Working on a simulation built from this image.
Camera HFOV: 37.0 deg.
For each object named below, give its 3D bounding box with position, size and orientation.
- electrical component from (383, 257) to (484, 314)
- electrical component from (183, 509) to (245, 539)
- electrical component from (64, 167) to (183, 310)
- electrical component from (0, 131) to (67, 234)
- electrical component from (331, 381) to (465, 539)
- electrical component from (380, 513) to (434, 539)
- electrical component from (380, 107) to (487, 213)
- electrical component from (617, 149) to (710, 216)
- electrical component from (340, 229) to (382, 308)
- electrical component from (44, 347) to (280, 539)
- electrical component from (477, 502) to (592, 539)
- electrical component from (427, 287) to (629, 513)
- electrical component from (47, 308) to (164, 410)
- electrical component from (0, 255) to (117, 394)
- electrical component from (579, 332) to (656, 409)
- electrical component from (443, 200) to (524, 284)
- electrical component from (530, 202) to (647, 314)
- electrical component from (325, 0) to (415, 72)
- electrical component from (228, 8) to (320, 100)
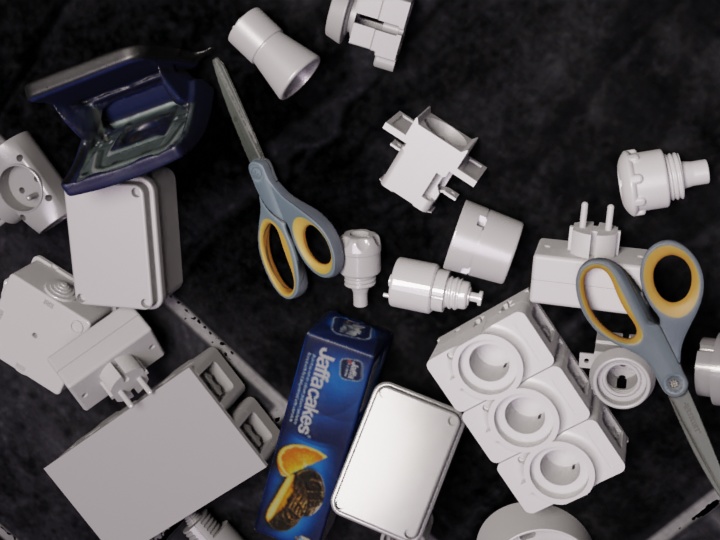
[{"bbox_3d":[0.058,0.015,0.848,0.078,0.040,0.040,11,111,12],"label":"electrical component"},{"bbox_3d":[-0.131,0.250,0.980,0.043,0.043,0.081,-39,94,24],"label":"electrical component"},{"bbox_3d":[-0.197,-0.028,0.897,0.078,0.057,0.113,4,109,15],"label":"electrical component"},{"bbox_3d":[-0.291,-0.065,0.918,0.079,0.044,0.077,-32,97,23],"label":"electrical component"},{"bbox_3d":[0.032,0.154,0.869,0.078,0.057,0.113,21,85,8],"label":"electrical component"},{"bbox_3d":[0.042,0.223,0.919,0.040,0.046,0.040,5,109,14],"label":"electrical component"},{"bbox_3d":[0.051,-0.082,0.816,0.081,0.042,0.063,34,115,4],"label":"electrical component"},{"bbox_3d":[0.218,-0.066,0.773,0.062,0.048,0.048,-8,106,11],"label":"electrical component"},{"bbox_3d":[0.000,0.000,0.863,0.035,0.035,0.061,4,112,15],"label":"electrical component"},{"bbox_3d":[-0.172,0.161,0.952,0.186,0.060,0.105,-34,96,23],"label":"electrical component"},{"bbox_3d":[0.149,0.246,0.900,0.099,0.064,0.099,1,103,2],"label":"electrical component"},{"bbox_3d":[0.132,0.105,0.845,0.089,0.061,0.150,-32,97,23],"label":"electrical component"},{"bbox_3d":[-0.204,0.085,0.907,0.076,0.083,0.047,45,162,29],"label":"electrical component"},{"bbox_3d":[-0.276,0.050,0.951,0.100,0.048,0.099,31,114,4],"label":"electrical component"},{"bbox_3d":[0.200,0.075,0.819,0.066,0.055,0.048,5,109,14],"label":"electrical component"},{"bbox_3d":[0.094,-0.020,0.818,0.047,0.055,0.055,19,112,5],"label":"electrical component"},{"bbox_3d":[0.173,-0.013,0.801,0.083,0.047,0.075,7,109,14],"label":"electrical component"},{"bbox_3d":[0.007,-0.186,0.792,0.055,0.048,0.066,17,112,2],"label":"electrical component"},{"bbox_3d":[-0.068,-0.168,0.822,0.065,0.044,0.044,44,114,4],"label":"electrical component"}]
